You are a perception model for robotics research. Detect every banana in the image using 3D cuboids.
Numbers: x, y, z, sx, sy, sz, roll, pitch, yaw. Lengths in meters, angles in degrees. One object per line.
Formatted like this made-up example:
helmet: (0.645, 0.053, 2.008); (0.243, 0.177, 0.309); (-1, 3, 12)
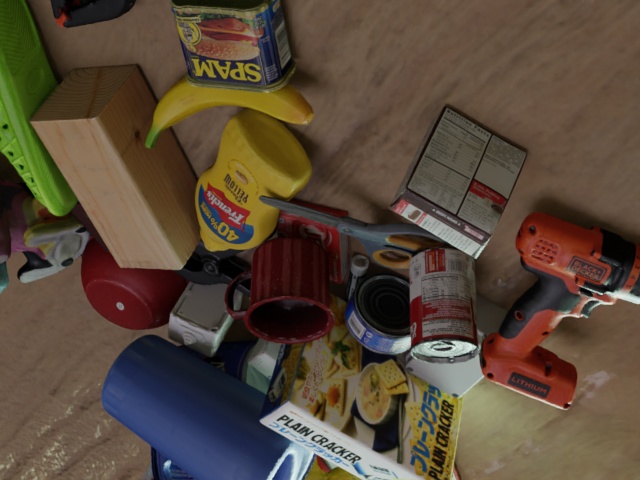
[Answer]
banana: (-0.090, -0.133, 1.022); (0.198, 0.037, 0.069); (-5, 93, 34)

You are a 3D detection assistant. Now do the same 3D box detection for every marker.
marker: (0.037, 0.061, 1.192); (0.020, 0.020, 0.121); (20, 141, 9)

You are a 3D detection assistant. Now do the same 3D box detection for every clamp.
clamp: (-0.113, 0.015, 1.216); (0.172, 0.039, 0.120); (15, 126, 16)
clamp: (-0.201, -0.266, 0.957); (0.164, 0.036, 0.210); (42, 139, -17)

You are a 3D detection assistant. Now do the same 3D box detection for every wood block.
wood block: (-0.203, -0.073, 1.128); (0.090, 0.090, 0.206); (1, 134, 29)

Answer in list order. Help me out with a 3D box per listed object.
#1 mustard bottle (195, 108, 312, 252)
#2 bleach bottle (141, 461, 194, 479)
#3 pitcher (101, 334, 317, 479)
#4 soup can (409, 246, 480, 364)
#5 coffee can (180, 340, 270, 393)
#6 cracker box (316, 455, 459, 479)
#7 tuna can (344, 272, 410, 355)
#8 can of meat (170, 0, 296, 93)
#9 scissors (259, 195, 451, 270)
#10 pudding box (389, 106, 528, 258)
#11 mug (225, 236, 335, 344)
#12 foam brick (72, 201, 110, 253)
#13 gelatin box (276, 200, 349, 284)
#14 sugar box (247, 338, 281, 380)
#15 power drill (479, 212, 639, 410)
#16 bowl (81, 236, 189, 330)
mustard bottle: (-0.082, -0.045, 1.104); (0.096, 0.058, 0.192); (46, 140, 8)
bleach bottle: (-0.170, 0.301, 1.392); (0.102, 0.250, 0.068); (24, 141, 4)
pitcher: (-0.133, 0.218, 1.220); (0.243, 0.149, 0.145); (28, 139, 21)
soup can: (0.123, 0.065, 1.066); (0.068, 0.102, 0.068); (1, 155, 0)
coffee can: (-0.114, 0.179, 1.343); (0.141, 0.102, 0.102); (-7, 130, 36)
cracker box: (0.062, 0.285, 1.384); (0.214, 0.072, 0.164); (2, 135, 28)
tuna can: (0.071, 0.077, 1.137); (0.086, 0.086, 0.034); (26, 140, 2)
can of meat: (-0.079, -0.186, 0.961); (0.102, 0.057, 0.084); (9, 135, 21)
scissors: (0.031, -0.004, 1.080); (0.201, 0.016, 0.096); (10, 152, -7)
pudding box: (0.124, -0.053, 0.943); (0.090, 0.113, 0.039); (29, 144, -1)
mug: (-0.042, 0.052, 1.108); (0.117, 0.081, 0.093); (-10, 144, 14)
foam brick: (-0.239, -0.031, 1.226); (0.053, 0.051, 0.078); (-10, 128, 38)
gelatin box: (-0.008, 0.001, 1.144); (0.073, 0.030, 0.089); (14, 139, 16)
sugar box: (0.009, 0.153, 1.251); (0.176, 0.093, 0.048); (38, 140, -13)
power drill: (0.249, 0.074, 1.025); (0.184, 0.057, 0.188); (22, 123, 0)
bowl: (-0.237, 0.062, 1.325); (0.162, 0.055, 0.162); (16, 140, 14)
